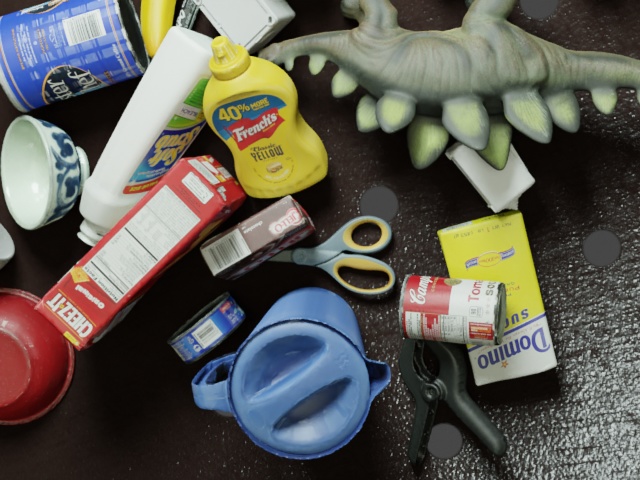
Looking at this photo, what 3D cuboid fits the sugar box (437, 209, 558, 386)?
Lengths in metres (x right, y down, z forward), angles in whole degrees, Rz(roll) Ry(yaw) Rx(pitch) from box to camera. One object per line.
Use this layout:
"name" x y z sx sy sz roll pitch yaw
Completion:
"sugar box" 0.194 0.063 1.164 0.093 0.048 0.176 -15 95 7

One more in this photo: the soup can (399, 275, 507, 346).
"soup can" 0.139 0.074 1.115 0.102 0.068 0.068 4 98 18

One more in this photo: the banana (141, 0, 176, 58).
"banana" -0.151 -0.291 1.124 0.037 0.070 0.198 15 107 -42

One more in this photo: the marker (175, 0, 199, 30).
"marker" -0.148 -0.229 1.151 0.020 0.020 0.121 22 98 -1

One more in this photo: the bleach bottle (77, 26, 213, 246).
"bleach bottle" -0.181 -0.102 1.139 0.068 0.102 0.251 38 105 19

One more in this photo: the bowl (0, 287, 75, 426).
"bowl" -0.359 0.136 1.190 0.162 0.055 0.162 0 97 2

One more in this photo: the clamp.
"clamp" 0.140 0.167 1.167 0.120 0.039 0.171 -6 99 28

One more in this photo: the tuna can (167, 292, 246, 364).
"tuna can" -0.123 0.096 1.160 0.086 0.086 0.034 -38 97 6

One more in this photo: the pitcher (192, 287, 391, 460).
"pitcher" -0.025 0.121 1.080 0.149 0.243 0.145 35 97 -3

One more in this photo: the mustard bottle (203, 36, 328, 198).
"mustard bottle" -0.065 -0.129 1.092 0.096 0.058 0.191 -13 134 15

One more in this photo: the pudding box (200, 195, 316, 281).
"pudding box" -0.064 0.000 1.131 0.113 0.090 0.039 -28 81 4

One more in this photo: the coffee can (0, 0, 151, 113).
"coffee can" -0.261 -0.202 1.117 0.140 0.103 0.103 -16 97 4

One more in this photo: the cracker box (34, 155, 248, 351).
"cracker box" -0.179 0.009 1.112 0.214 0.164 0.072 -45 92 6

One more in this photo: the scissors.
"scissors" -0.008 0.001 1.179 0.202 0.016 0.096 19 95 1
